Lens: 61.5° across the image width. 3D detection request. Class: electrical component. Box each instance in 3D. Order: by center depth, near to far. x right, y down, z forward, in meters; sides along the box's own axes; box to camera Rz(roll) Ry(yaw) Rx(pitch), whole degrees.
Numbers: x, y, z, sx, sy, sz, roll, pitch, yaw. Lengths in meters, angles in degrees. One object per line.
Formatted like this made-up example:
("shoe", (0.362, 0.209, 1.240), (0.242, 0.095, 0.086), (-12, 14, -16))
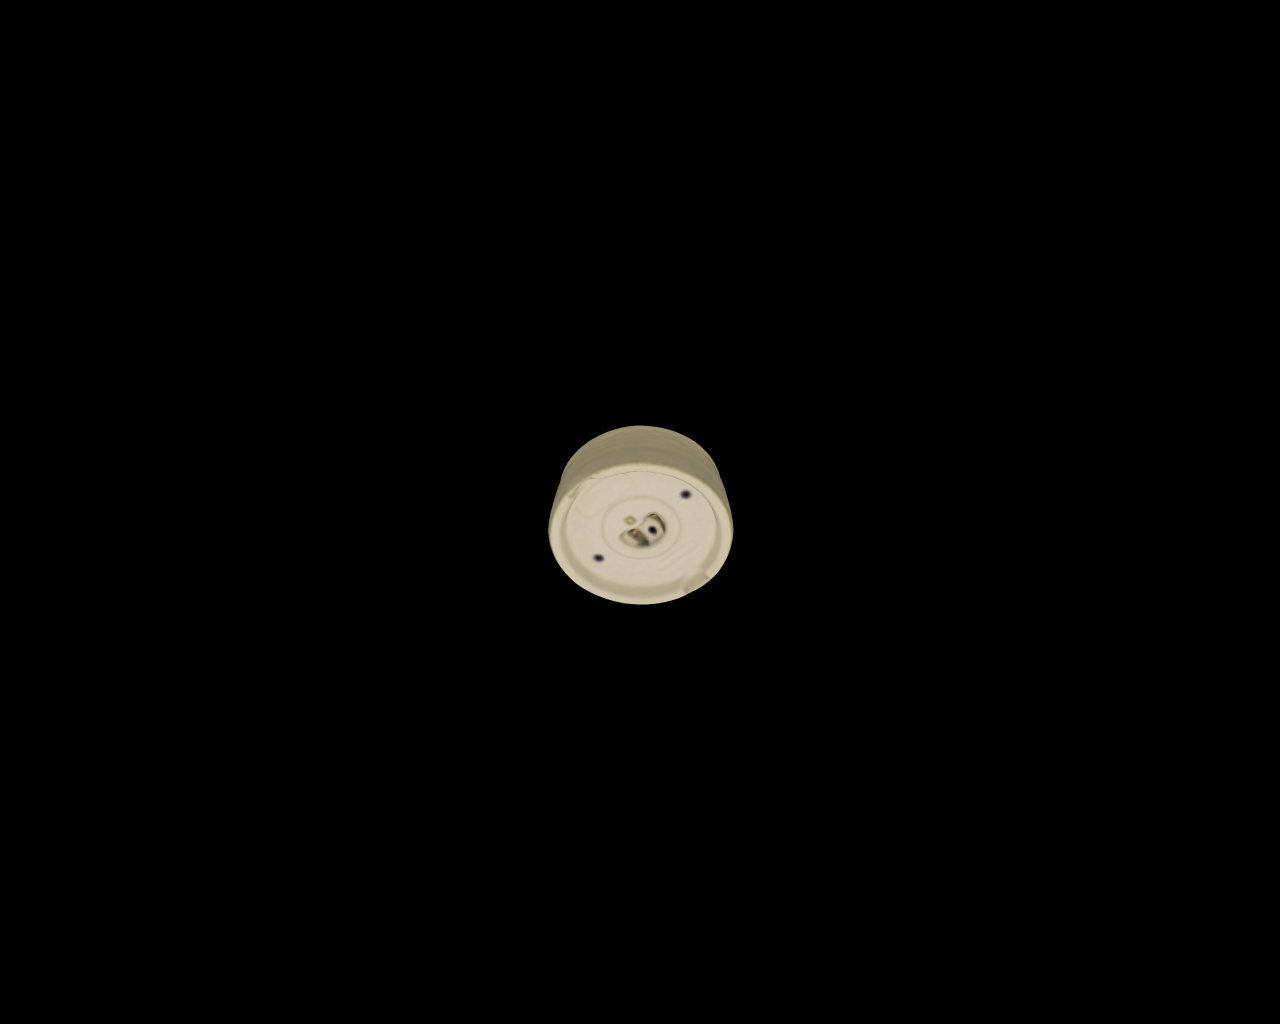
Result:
("electrical component", (0.001, -0.003, 0.650), (0.108, 0.108, 0.060), (0, 37, 0))
